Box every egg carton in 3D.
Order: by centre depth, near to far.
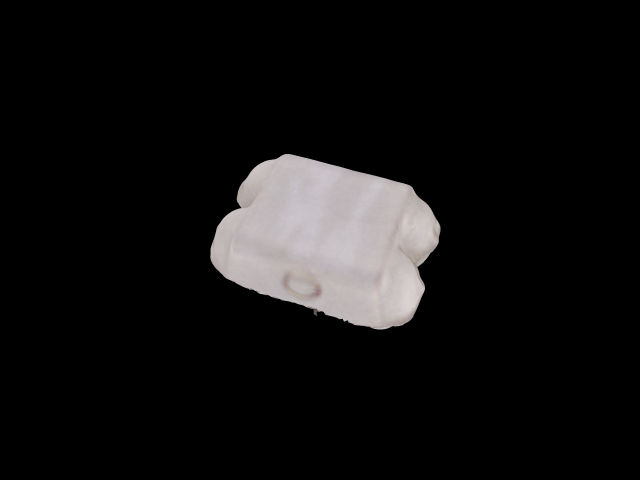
[{"bbox_3d":[0.004,0.001,0.400,0.150,0.069,0.107,15,55,11],"label":"egg carton"}]
